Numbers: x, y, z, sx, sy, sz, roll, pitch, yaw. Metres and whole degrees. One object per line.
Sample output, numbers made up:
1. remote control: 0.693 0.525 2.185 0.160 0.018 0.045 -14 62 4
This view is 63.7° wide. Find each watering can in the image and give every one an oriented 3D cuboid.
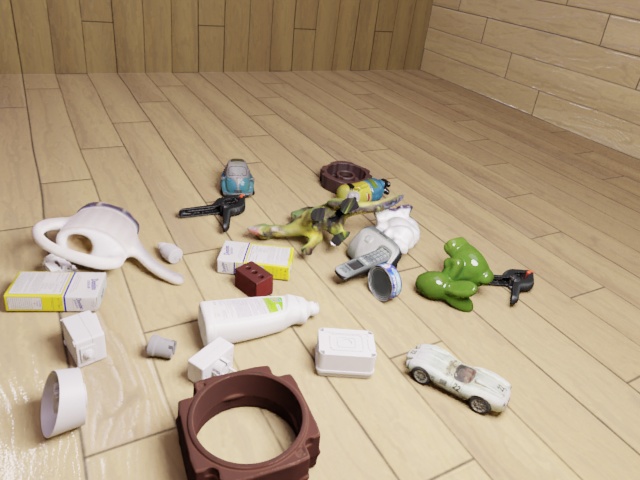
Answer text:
1. watering can: -0.482 0.010 1.217 0.347 0.102 0.229 18 23 -13

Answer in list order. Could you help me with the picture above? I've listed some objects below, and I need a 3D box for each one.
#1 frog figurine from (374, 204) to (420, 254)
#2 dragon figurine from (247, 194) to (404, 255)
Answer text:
1. frog figurine: 0.212 -0.011 1.400 0.137 0.163 0.120 11 -47 -23
2. dragon figurine: 0.004 -0.071 1.413 0.413 0.120 0.245 -19 21 -22
